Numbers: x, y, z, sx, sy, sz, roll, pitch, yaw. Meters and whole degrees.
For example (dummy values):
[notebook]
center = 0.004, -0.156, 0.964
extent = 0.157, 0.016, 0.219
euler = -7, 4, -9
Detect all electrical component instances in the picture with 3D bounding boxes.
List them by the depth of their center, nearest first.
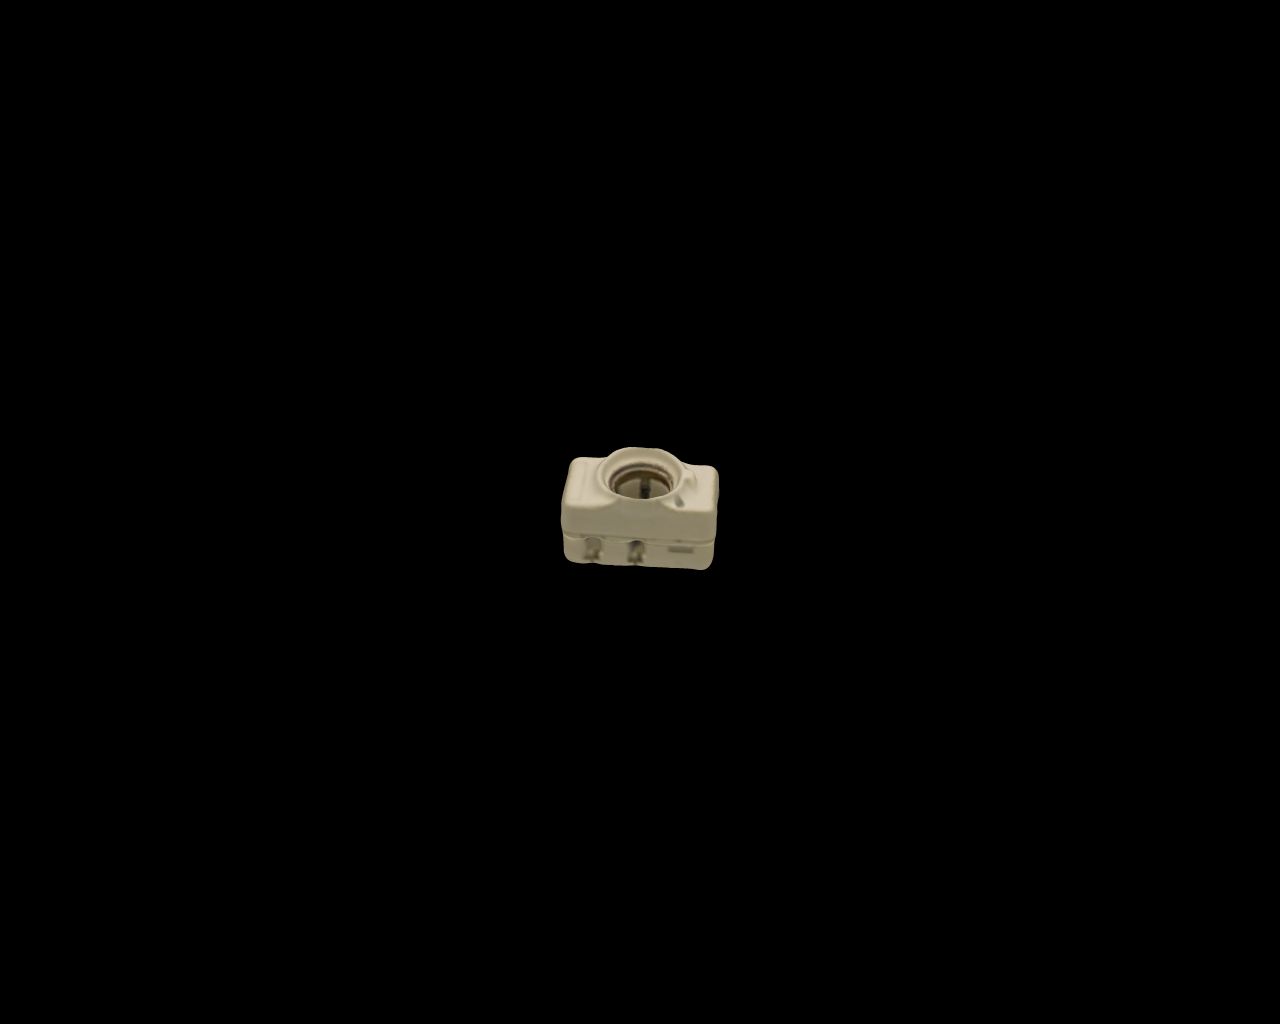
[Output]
[electrical component]
center = 0.001, -0.003, 0.650
extent = 0.089, 0.055, 0.050
euler = 4, 40, 4
